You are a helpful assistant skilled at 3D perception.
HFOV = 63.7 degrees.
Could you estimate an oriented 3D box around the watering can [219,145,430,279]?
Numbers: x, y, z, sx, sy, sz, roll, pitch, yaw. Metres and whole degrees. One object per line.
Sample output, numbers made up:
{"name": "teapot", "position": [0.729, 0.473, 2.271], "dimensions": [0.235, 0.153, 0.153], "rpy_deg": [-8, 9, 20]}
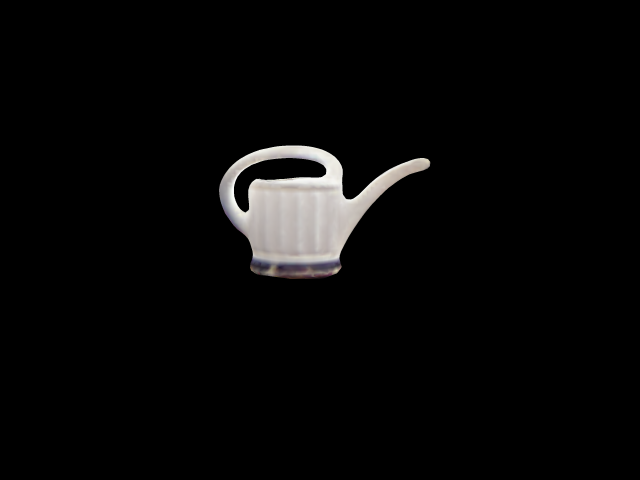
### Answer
{"name": "watering can", "position": [0.003, -0.043, 0.850], "dimensions": [0.347, 0.222, 0.105], "rpy_deg": [1, 10, 7]}
